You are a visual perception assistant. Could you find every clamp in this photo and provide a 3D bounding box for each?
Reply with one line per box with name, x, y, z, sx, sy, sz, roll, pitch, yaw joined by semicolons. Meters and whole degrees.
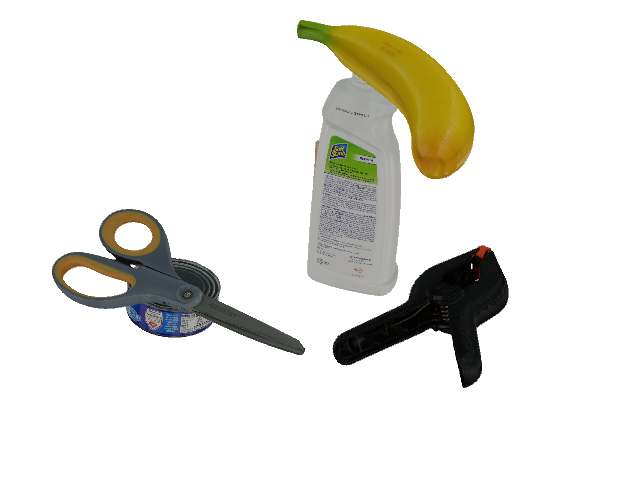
clamp;0.104;0.058;0.831;0.120;0.039;0.171;19;42;37

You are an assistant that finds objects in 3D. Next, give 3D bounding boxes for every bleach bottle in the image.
bleach bottle;0.045;-0.068;1.109;0.102;0.251;0.068;12;32;9

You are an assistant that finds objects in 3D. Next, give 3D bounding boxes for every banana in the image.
banana;0.050;-0.087;0.645;0.069;0.037;0.198;-12;35;-19

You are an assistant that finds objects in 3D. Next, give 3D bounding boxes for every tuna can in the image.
tuna can;-0.137;0.053;0.990;0.086;0.034;0.086;7;30;-5

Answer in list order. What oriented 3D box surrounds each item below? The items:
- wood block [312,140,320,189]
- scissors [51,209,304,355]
wood block;0.037;-0.061;1.521;0.091;0.090;0.206;2;28;-3
scissors;-0.096;0.025;0.772;0.202;0.096;0.016;9;-36;14
